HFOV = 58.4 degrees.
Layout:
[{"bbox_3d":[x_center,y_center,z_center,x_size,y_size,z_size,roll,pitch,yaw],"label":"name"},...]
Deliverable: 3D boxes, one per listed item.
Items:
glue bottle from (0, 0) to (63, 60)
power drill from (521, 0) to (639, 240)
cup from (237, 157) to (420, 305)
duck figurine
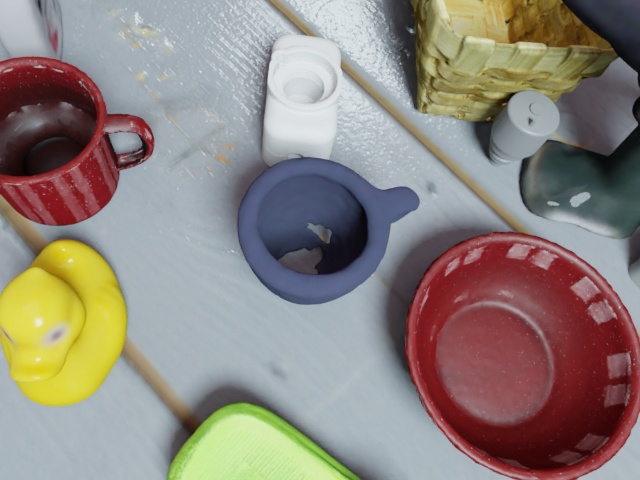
[{"bbox_3d":[-0.216,-0.192,0.387,0.037,0.173,0.078,-9,69,-11],"label":"glue bottle"},{"bbox_3d":[0.225,-0.081,0.386,0.229,0.208,0.075,15,67,-2],"label":"power drill"},{"bbox_3d":[0.004,0.001,0.382,0.118,0.095,0.091,-18,71,-15],"label":"cup"},{"bbox_3d":[-0.162,0.043,0.346,0.077,0.086,0.104,1,68,-7],"label":"duck figurine"}]
